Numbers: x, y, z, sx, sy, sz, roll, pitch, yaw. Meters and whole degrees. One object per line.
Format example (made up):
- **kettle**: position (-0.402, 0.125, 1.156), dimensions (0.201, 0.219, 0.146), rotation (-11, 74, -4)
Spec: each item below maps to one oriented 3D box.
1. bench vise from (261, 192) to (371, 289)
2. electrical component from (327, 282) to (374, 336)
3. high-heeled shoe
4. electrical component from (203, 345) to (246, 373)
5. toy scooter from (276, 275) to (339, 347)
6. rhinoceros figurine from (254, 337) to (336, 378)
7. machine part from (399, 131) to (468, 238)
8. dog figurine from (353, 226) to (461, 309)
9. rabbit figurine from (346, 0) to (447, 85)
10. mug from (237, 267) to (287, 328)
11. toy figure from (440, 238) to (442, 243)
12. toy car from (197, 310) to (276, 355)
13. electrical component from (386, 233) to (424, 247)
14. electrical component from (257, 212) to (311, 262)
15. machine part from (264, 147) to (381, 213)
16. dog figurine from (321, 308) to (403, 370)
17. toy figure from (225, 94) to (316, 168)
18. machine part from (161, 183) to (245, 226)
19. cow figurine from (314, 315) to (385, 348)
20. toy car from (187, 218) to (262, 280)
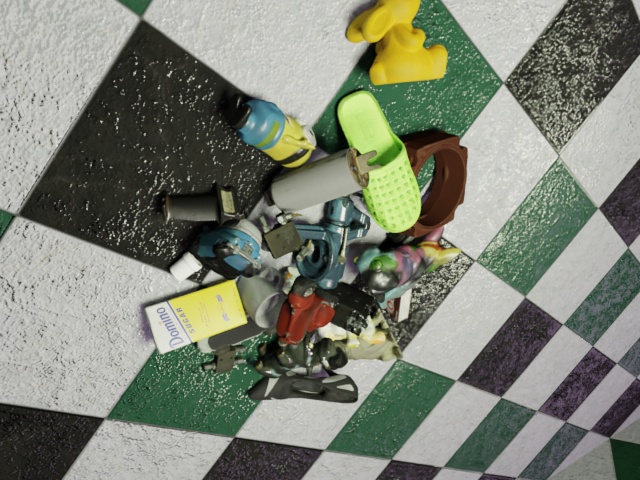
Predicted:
- **bench vise**: position (-0.008, -0.007, 1.072), dimensions (0.240, 0.129, 0.223), rotation (3, 115, -40)
- **electrical component**: position (0.056, 0.143, 1.203), dimensions (0.115, 0.134, 0.058), rotation (25, 113, 3)
- **high-heeled shoe**: position (-0.034, 0.372, 1.289), dimensions (0.249, 0.145, 0.086), rotation (-16, 126, -27)
- **electrical component**: position (-0.210, 0.260, 1.180), dimensions (0.094, 0.021, 0.063), rotation (-5, 122, -30)
- **toy scooter**: position (-0.031, 0.150, 1.050), dimensions (0.135, 0.075, 0.183), rotation (-66, 156, -9)
- **rhinoceros figurine**: position (-0.056, 0.260, 1.193), dimensions (0.190, 0.073, 0.112), rotation (-25, 119, 24)
- **machine part**: position (0.222, -0.119, 1.137), dimensions (0.201, 0.087, 0.200), rotation (-23, 122, -35)
- **dog figurine**: position (0.195, 0.042, 1.178), dimensions (0.219, 0.108, 0.191), rotation (-32, 152, 2)
- **rabbit figurine**: position (0.130, -0.363, 0.946), dimensions (0.162, 0.122, 0.173), rotation (-7, 109, -19)
- **mug**: position (-0.118, 0.102, 1.075), dimensions (0.080, 0.107, 0.109), rotation (6, 112, -45)
- **toy figure**: position (0.252, 0.031, 1.313), dimensions (0.154, 0.058, 0.064), rotation (-55, 171, 8)
- **toy car**: position (-0.164, 0.178, 1.134), dimensions (0.202, 0.056, 0.073), rotation (-19, 121, -24)
- **electrical component**: position (0.220, -0.022, 1.260), dimensions (0.119, 0.048, 0.074), rotation (-38, 134, -4)
- **electrical component**: position (-0.061, -0.006, 0.975), dimensions (0.078, 0.045, 0.102), rotation (-21, 100, -12)
- **machine part**: position (-0.001, -0.104, 0.965), dimensions (0.243, 0.079, 0.079), rotation (-17, 142, 29)
- **dog figurine**: position (0.099, 0.278, 1.362), dimensions (0.191, 0.121, 0.172), rotation (-28, 130, 4)
- **toy figure**: position (-0.084, -0.185, 0.922), dimensions (0.089, 0.082, 0.180), rotation (-28, 153, 34)
- **machine part**: position (-0.206, -0.061, 0.938), dimensions (0.139, 0.084, 0.039), rotation (-6, 148, -21)
- **cow figurine**: position (0.069, 0.205, 1.263), dimensions (0.167, 0.098, 0.068), rotation (0, 159, -8)
- **toy car**: position (-0.159, 0.007, 0.972), dimensions (0.109, 0.162, 0.103), rotation (38, 65, -26)
